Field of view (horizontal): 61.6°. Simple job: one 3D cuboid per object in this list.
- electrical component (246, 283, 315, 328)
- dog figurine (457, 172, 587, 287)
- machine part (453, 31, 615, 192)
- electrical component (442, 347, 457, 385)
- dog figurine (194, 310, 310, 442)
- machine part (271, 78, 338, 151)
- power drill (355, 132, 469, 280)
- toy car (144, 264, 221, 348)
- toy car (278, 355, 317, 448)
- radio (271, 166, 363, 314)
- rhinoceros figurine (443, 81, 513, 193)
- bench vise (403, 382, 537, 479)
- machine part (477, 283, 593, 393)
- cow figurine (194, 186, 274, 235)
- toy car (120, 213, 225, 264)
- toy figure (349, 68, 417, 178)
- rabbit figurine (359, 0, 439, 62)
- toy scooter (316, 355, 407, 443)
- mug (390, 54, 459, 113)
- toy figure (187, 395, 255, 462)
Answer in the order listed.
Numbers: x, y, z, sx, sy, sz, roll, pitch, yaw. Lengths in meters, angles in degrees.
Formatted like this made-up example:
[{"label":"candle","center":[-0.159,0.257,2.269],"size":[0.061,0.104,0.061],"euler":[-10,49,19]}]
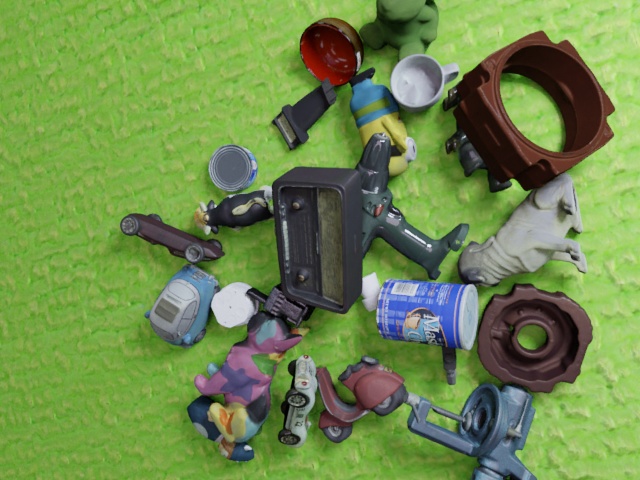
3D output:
[{"label":"electrical component","center":[-0.069,0.104,0.965],"size":[0.119,0.075,0.047],"euler":[31,101,13]},{"label":"dog figurine","center":[0.311,-0.015,0.857],"size":[0.191,0.121,0.172],"euler":[-7,59,31]},{"label":"machine part","center":[0.319,-0.192,0.796],"size":[0.201,0.087,0.201],"euler":[-30,85,-21]},{"label":"electrical component","center":[0.217,0.190,0.901],"size":[0.021,0.063,0.094],"euler":[-5,91,15]},{"label":"dog figurine","center":[-0.104,0.236,0.965],"size":[0.219,0.108,0.191],"euler":[-32,85,11]},{"label":"machine part","center":[-0.025,-0.222,0.941],"size":[0.139,0.039,0.084],"euler":[-38,76,35]},{"label":"power drill","center":[0.132,-0.036,0.873],"size":[0.207,0.086,0.231],"euler":[25,123,0]},{"label":"toy car","center":[-0.261,0.129,1.000],"size":[0.109,0.103,0.161],"euler":[31,102,9]},{"label":"toy car","center":[-0.037,0.281,0.926],"size":[0.056,0.073,0.201],"euler":[8,128,-5]},{"label":"radio","center":[-0.002,-0.003,0.871],"size":[0.131,0.073,0.229],"euler":[11,118,25]},{"label":"rhinoceros figurine","center":[0.262,-0.169,0.870],"size":[0.112,0.073,0.190],"euler":[-11,86,1]},{"label":"bench vise","center":[0.236,0.320,0.865],"size":[0.241,0.129,0.223],"euler":[24,91,-6]},{"label":"machine part","center":[0.343,0.156,0.872],"size":[0.180,0.056,0.179],"euler":[1,96,14]},{"label":"cow figurine","center":[-0.162,-0.047,0.967],"size":[0.167,0.098,0.068],"euler":[-14,96,14]},{"label":"toy car","center":[-0.275,0.000,1.003],"size":[0.202,0.089,0.053],"euler":[23,97,10]},{"label":"toy figure","center":[0.099,-0.192,0.903],"size":[0.089,0.082,0.180],"euler":[-24,95,34]},{"label":"rabbit figurine","center":[0.143,-0.359,0.835],"size":[0.121,0.170,0.159],"euler":[43,103,8]},{"label":"toy scooter","center":[0.053,0.261,0.944],"size":[0.184,0.075,0.135],"euler":[-37,82,18]},{"label":"mug","center":[0.168,-0.251,0.868],"size":[0.110,0.107,0.081],"euler":[-27,87,10]},{"label":"toy figure","center":[-0.188,0.363,1.016],"size":[0.058,0.064,0.154],"euler":[-44,78,-4]}]
